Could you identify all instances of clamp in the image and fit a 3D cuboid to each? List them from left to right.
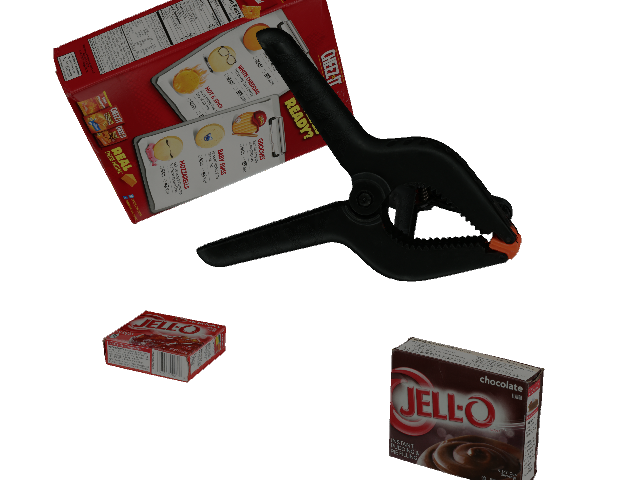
[{"bbox_3d":[0.029,-0.040,0.686,0.210,0.165,0.036,13,17,11],"label":"clamp"},{"bbox_3d":[0.109,-0.047,1.049,0.120,0.039,0.171,-7,34,-12],"label":"clamp"}]

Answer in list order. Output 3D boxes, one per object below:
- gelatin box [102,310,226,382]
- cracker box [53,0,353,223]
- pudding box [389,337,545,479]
[{"bbox_3d":[-0.142,0.095,0.976,0.089,0.030,0.073,9,20,21],"label":"gelatin box"},{"bbox_3d":[-0.091,-0.123,0.884,0.213,0.072,0.164,-23,-38,-5],"label":"cracker box"},{"bbox_3d":[0.107,0.129,0.800,0.114,0.090,0.039,10,20,29],"label":"pudding box"}]
